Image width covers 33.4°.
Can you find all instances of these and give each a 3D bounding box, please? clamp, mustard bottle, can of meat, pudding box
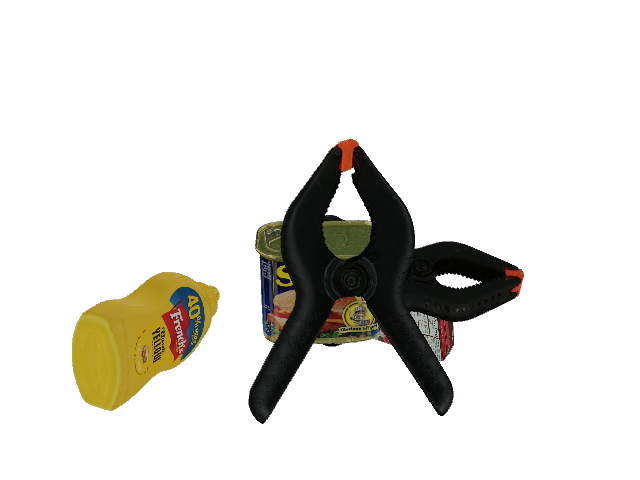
[{"bbox_3d":[0.007,0.029,0.627,0.120,0.171,0.039,-10,1,-10],"label":"clamp"},{"bbox_3d":[-0.157,0.083,1.032,0.058,0.096,0.191,11,22,26],"label":"mustard bottle"},{"bbox_3d":[0.001,0.034,0.849,0.102,0.084,0.057,-1,29,0],"label":"can of meat"},{"bbox_3d":[0.097,0.084,1.239,0.114,0.090,0.039,15,46,26],"label":"pudding box"},{"bbox_3d":[0.092,0.046,1.041,0.210,0.164,0.036,6,-44,3],"label":"clamp"}]
